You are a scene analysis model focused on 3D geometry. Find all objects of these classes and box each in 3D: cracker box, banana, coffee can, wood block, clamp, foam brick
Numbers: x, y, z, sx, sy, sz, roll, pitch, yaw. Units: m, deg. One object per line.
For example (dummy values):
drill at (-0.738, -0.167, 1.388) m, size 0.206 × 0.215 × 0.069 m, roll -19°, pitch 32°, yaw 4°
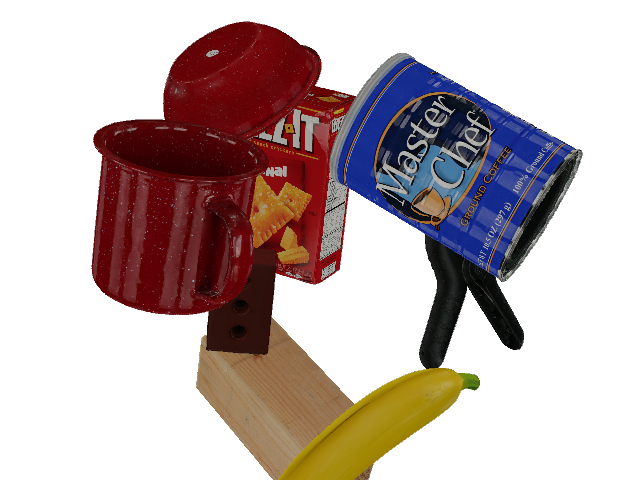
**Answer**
cracker box at (-0.053, -0.073, 1.218) m, size 0.164 × 0.214 × 0.072 m, roll 17°, pitch 26°, yaw 24°
banana at (0.026, 0.143, 0.713) m, size 0.197 × 0.069 × 0.037 m, roll -36°, pitch 44°, yaw -4°
coffee can at (0.091, -0.051, 0.732) m, size 0.140 × 0.103 × 0.102 m, roll 32°, pitch 10°, yaw 16°
wood block at (-0.039, 0.183, 1.156) m, size 0.090 × 0.090 × 0.206 m, roll -22°, pitch 50°, yaw -32°
clamp at (0.124, 0.033, 0.959) m, size 0.120 × 0.171 × 0.039 m, roll -19°, pitch 8°, yaw -41°
foam brick at (-0.065, 0.048, 0.883) m, size 0.053 × 0.078 × 0.051 m, roll 4°, pitch 14°, yaw -2°

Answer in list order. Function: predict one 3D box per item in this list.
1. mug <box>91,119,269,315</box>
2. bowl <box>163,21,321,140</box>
mug at (-0.072, -0.008, 0.568) m, size 0.093 × 0.081 × 0.117 m, roll -9°, pitch 29°, yaw -39°
bowl at (-0.083, -0.148, 0.961) m, size 0.162 × 0.055 × 0.162 m, roll -20°, pitch 35°, yaw 15°
